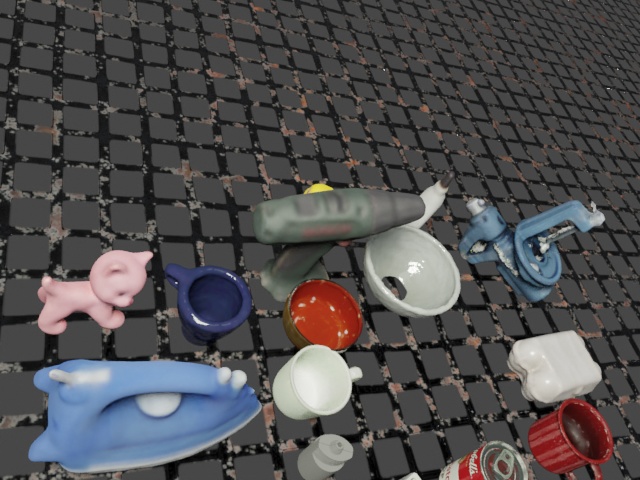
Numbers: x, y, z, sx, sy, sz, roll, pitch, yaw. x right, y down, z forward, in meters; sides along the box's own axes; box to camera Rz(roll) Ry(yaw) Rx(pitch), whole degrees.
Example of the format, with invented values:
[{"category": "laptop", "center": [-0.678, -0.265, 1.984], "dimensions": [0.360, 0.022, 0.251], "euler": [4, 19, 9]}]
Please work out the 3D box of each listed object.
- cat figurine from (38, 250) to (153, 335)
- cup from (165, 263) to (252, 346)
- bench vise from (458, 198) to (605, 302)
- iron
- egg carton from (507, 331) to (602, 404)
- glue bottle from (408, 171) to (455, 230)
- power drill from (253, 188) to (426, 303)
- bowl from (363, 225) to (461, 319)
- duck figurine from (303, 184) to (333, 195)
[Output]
[{"category": "cat figurine", "center": [-0.262, 0.052, 0.674], "dimensions": [0.128, 0.117, 0.067], "euler": [-4, 57, -30]}, {"category": "cup", "center": [-0.152, 0.086, 0.721], "dimensions": [0.118, 0.095, 0.092], "euler": [35, 47, 1]}, {"category": "bench vise", "center": [0.349, -0.006, 0.969], "dimensions": [0.207, 0.219, 0.121], "euler": [26, 47, -7]}, {"category": "iron", "center": [-0.168, 0.166, 0.619], "dimensions": [0.259, 0.141, 0.118], "euler": [3, 54, -26]}, {"category": "egg carton", "center": [0.378, 0.205, 0.923], "dimensions": [0.151, 0.069, 0.107], "euler": [-5, 57, -30]}, {"category": "glue bottle", "center": [0.174, -0.055, 0.947], "dimensions": [0.037, 0.173, 0.078], "euler": [42, 48, 9]}, {"category": "power drill", "center": [0.007, 0.003, 0.791], "dimensions": [0.230, 0.208, 0.075], "euler": [0, 55, -28]}, {"category": "bowl", "center": [0.133, 0.060, 0.904], "dimensions": [0.168, 0.074, 0.167], "euler": [14, 50, -17]}, {"category": "duck figurine", "center": [-0.005, -0.055, 0.913], "dimensions": [0.105, 0.086, 0.077], "euler": [-16, 64, -35]}]
